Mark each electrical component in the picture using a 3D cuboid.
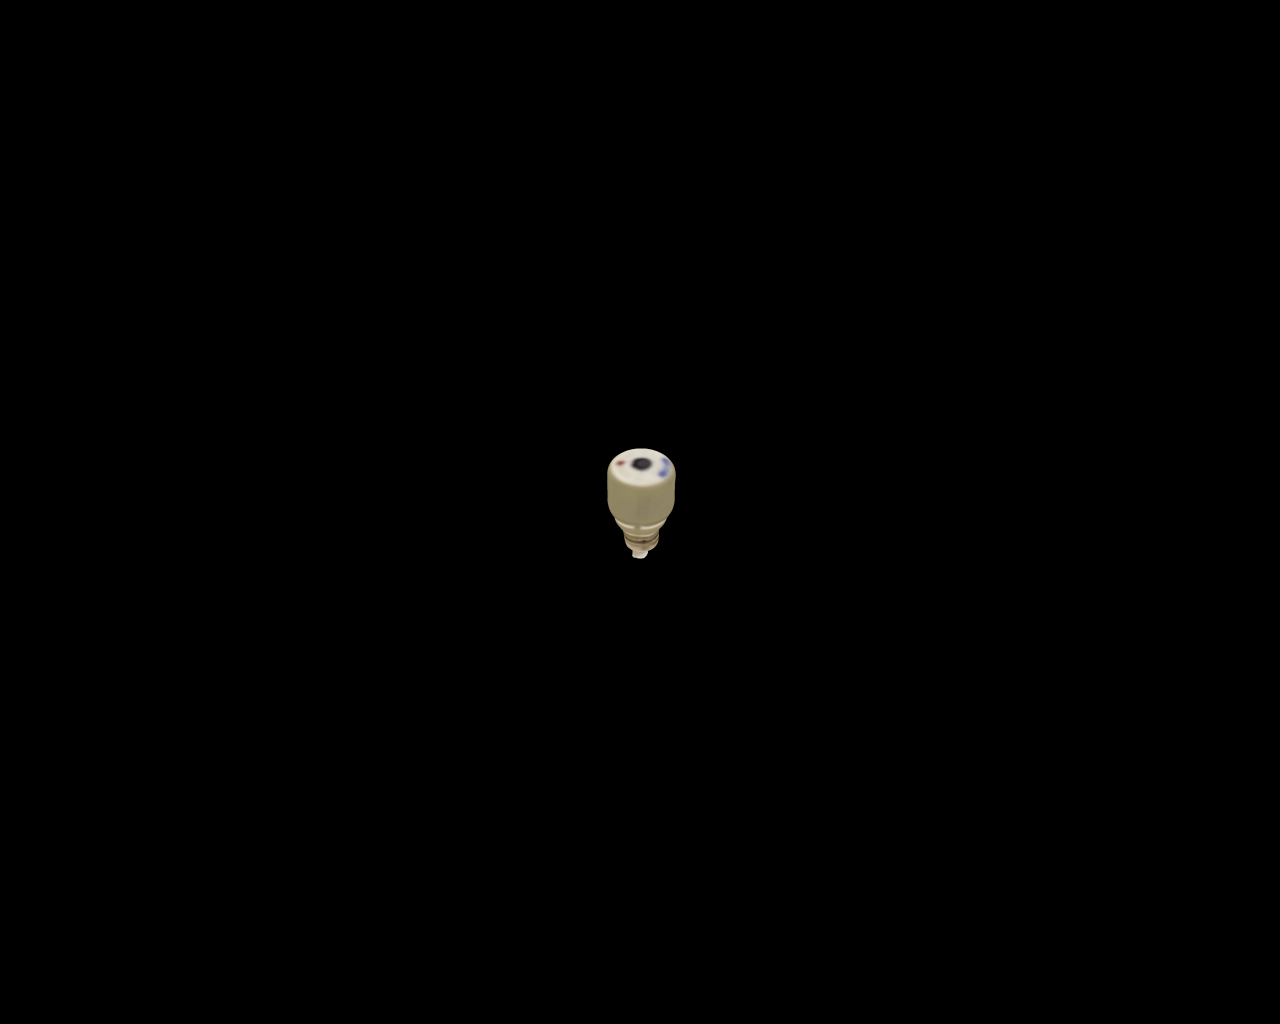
[{"bbox_3d":[0.001,-0.003,0.650,0.040,0.078,0.040,0,40,0],"label":"electrical component"}]
